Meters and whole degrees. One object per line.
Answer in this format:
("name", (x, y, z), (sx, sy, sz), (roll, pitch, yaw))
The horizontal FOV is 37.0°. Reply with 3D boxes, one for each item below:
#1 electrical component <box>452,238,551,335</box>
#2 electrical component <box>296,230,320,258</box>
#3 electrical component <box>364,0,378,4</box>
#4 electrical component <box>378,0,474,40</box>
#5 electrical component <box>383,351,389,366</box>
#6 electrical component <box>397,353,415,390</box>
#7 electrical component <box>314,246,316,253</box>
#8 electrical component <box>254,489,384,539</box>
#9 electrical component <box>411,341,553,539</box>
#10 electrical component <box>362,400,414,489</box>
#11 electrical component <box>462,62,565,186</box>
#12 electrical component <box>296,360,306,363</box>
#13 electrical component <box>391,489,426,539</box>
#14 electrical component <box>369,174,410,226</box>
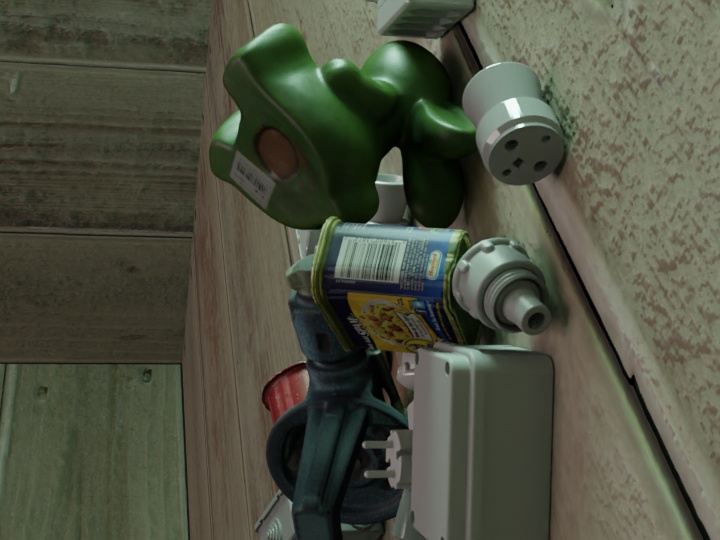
("electrical component", (0.081, 0.014, 0.580), (0.062, 0.048, 0.048), (-128, 40, -59))
("electrical component", (-0.028, -0.052, 1.024), (0.096, 0.061, 0.061), (-104, 20, -49))
("electrical component", (0.019, -0.240, 0.869), (0.066, 0.047, 0.076), (145, 125, -74))
("electrical component", (0.045, -0.209, 0.751), (0.083, 0.047, 0.075), (169, 102, -77))
("electrical component", (-0.002, 0.058, 0.936), (0.077, 0.043, 0.079), (-120, 33, -66))
("electrical component", (0.050, 0.050, 0.714), (0.048, 0.048, 0.062), (132, 145, -71))
("electrical component", (0.000, 0.000, 0.898), (0.089, 0.056, 0.050), (-106, 24, -44))
("electrical component", (-0.035, 0.227, 0.941), (0.099, 0.100, 0.048), (121, 145, -44))
("electrical component", (0.066, 0.099, 0.605), (0.078, 0.057, 0.113), (-174, 86, -77))
("electrical component", (0.039, 0.119, 0.681), (0.047, 0.076, 0.083), (120, 149, -63))
("electrical component", (0.083, -0.078, 0.579), (0.055, 0.045, 0.045), (-102, 18, -44))
("electrical component", (-0.041, 0.109, 1.096), (0.040, 0.046, 0.040), (-179, 90, -77))
("electrical component", (0.046, 0.149, 0.727), (0.044, 0.044, 0.065), (168, 108, -77))
("electrical component", (0.018, -0.046, 0.857), (0.045, 0.045, 0.055), (-129, 42, -71))
